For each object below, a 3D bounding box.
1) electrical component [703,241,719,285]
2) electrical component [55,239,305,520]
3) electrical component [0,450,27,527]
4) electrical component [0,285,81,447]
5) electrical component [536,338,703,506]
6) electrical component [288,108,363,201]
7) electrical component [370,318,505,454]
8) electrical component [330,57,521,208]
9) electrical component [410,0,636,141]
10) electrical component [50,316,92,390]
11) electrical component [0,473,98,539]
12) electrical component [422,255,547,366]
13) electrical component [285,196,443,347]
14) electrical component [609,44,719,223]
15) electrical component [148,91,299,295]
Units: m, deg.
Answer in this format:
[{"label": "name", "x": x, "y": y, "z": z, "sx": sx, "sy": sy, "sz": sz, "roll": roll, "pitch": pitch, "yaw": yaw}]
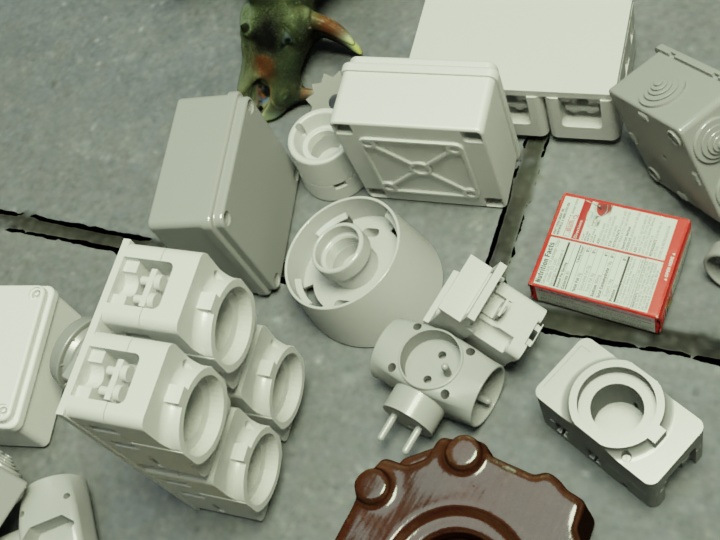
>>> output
[{"label": "electrical component", "x": 0.247, "y": -0.013, "z": 0.682, "sx": 0.040, "sy": 0.040, "sz": 0.046, "roll": 30, "pitch": 69, "yaw": 28}, {"label": "electrical component", "x": -0.094, "y": 0.074, "z": 0.651, "sx": 0.060, "sy": 0.186, "sz": 0.105, "roll": 7, "pitch": 65, "yaw": 20}, {"label": "electrical component", "x": -0.270, "y": 0.162, "z": 0.715, "sx": 0.099, "sy": 0.048, "sz": 0.100, "roll": -60, "pitch": 20, "yaw": -17}, {"label": "electrical component", "x": -0.273, "y": 0.069, "z": 0.785, "sx": 0.109, "sy": 0.056, "sz": 0.108, "roll": 0, "pitch": 63, "yaw": 17}, {"label": "electrical component", "x": 0.155, "y": 0.089, "z": 0.644, "sx": 0.050, "sy": 0.055, "sz": 0.089, "roll": -45, "pitch": 60, "yaw": -10}, {"label": "electrical component", "x": -0.023, "y": -0.087, "z": 0.798, "sx": 0.055, "sy": 0.047, "sz": 0.055, "roll": -7, "pitch": 61, "yaw": 13}, {"label": "electrical component", "x": 0.040, "y": 0.080, "z": 0.691, "sx": 0.077, "sy": 0.044, "sz": 0.079, "roll": 25, "pitch": 72, "yaw": 26}, {"label": "electrical component", "x": 0.048, "y": -0.094, "z": 0.745, "sx": 0.109, "sy": 0.108, "sz": 0.056, "roll": 6, "pitch": 68, "yaw": 20}, {"label": "electrical component", "x": 0.118, "y": -0.148, "z": 0.780, "sx": 0.150, "sy": 0.061, "sz": 0.089, "roll": 6, "pitch": 65, "yaw": 20}, {"label": "electrical component", "x": -0.180, "y": 0.067, "z": 0.758, "sx": 0.057, "sy": 0.058, "sz": 0.078, "roll": 24, "pitch": 72, "yaw": 23}, {"label": "electrical component", "x": -0.212, "y": 0.186, "z": 0.711, "sx": 0.079, "sy": 0.043, "sz": 0.077, "roll": -23, "pitch": 58, "yaw": 4}, {"label": "electrical component", "x": 0.082, "y": 0.029, "z": 0.690, "sx": 0.064, "sy": 0.081, "sz": 0.042, "roll": 32, "pitch": 75, "yaw": -1}, {"label": "electrical component", "x": 0.000, "y": 0.000, "z": 0.749, "sx": 0.099, "sy": 0.064, "sz": 0.099, "roll": -16, "pitch": 53, "yaw": 23}, {"label": "electrical component", "x": 0.213, "y": -0.086, "z": 0.689, "sx": 0.048, "sy": 0.099, "sz": 0.099, "roll": -37, "pitch": 33, "yaw": 1}, {"label": "electrical component", "x": -0.094, "y": -0.052, "z": 0.766, "sx": 0.056, "sy": 0.108, "sz": 0.108, "roll": -2, "pitch": 62, "yaw": 19}]
